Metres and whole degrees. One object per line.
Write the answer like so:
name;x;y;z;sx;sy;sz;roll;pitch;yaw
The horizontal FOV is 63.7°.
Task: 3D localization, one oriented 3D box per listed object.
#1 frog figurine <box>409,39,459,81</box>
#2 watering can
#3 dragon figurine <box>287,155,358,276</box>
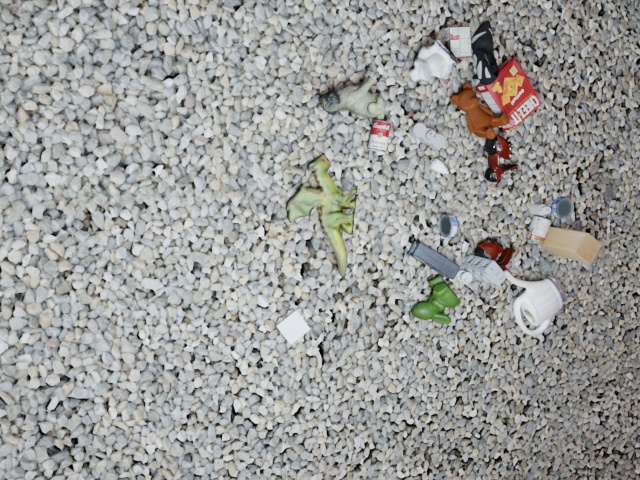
frog figurine;0.399;-0.627;1.844;0.136;0.126;0.157;35;122;-25
watering can;0.852;0.219;2.037;0.226;0.105;0.343;-31;111;-12
dragon figurine;0.005;-0.090;1.783;0.243;0.122;0.410;9;91;0
